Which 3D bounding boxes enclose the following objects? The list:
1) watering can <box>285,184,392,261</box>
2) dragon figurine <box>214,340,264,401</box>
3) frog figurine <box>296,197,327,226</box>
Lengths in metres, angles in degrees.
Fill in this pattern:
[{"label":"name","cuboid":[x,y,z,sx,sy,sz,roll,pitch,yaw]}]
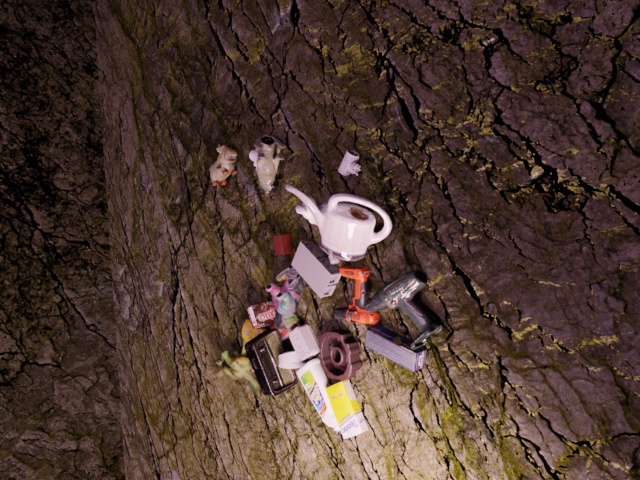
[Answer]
[{"label":"watering can","cuboid":[0.047,-0.056,1.612,0.348,0.106,0.219,16,123,5]},{"label":"dragon figurine","cuboid":[-0.329,0.581,2.196,0.246,0.123,0.401,52,139,20]},{"label":"frog figurine","cuboid":[0.005,-0.086,1.702,0.137,0.160,0.122,-7,92,46]}]
